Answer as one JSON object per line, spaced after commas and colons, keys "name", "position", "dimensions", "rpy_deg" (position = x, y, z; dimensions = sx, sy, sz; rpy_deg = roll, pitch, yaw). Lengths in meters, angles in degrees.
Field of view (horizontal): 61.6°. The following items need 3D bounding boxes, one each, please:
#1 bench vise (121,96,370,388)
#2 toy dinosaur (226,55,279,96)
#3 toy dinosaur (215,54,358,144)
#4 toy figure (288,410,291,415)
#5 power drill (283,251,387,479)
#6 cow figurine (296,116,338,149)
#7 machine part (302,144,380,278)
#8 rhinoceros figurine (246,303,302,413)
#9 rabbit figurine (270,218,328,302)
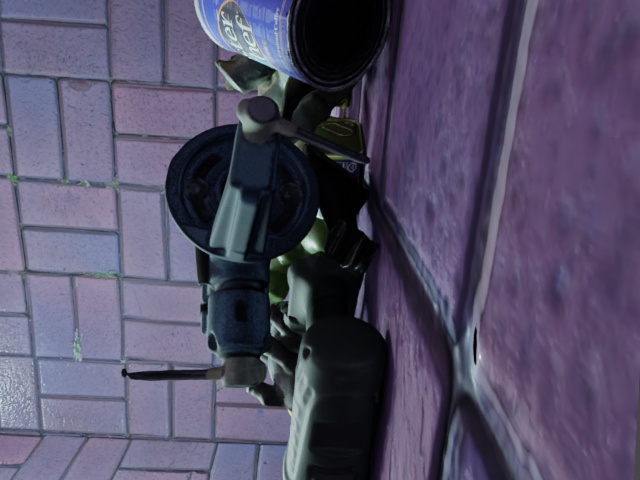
{"name": "bench vise", "position": [-0.060, -0.008, 0.402], "dimensions": [0.240, 0.129, 0.223], "rpy_deg": [121, 160, -64]}
{"name": "toy dinosaur", "position": [-0.049, -0.360, 0.865], "dimensions": [0.471, 0.199, 0.105], "rpy_deg": [109, 165, -57]}
{"name": "toy dinosaur", "position": [-0.011, -0.213, 0.618], "dimensions": [0.131, 0.192, 0.405], "rpy_deg": [48, -176, -32]}
{"name": "toy figure", "position": [-0.020, 0.206, 0.882], "dimensions": [0.089, 0.082, 0.180], "rpy_deg": [86, -171, -89]}
{"name": "power drill", "position": [0.001, 0.126, 0.458], "dimensions": [0.207, 0.086, 0.231], "rpy_deg": [-83, 0, -54]}
{"name": "cow figurine", "position": [-0.020, -0.141, 0.752], "dimensions": [0.195, 0.127, 0.085], "rpy_deg": [-99, 15, -67]}
{"name": "machine part", "position": [0.017, -0.031, 0.473], "dimensions": [0.039, 0.084, 0.139], "rpy_deg": [-39, 37, 21]}
{"name": "rhinoceros figurine", "position": [-0.020, 0.125, 0.625], "dimensions": [0.190, 0.112, 0.073], "rpy_deg": [-74, 4, -73]}
{"name": "rabbit figurine", "position": [-0.001, -0.002, 0.696], "dimensions": [0.170, 0.121, 0.159], "rpy_deg": [135, 147, -59]}
